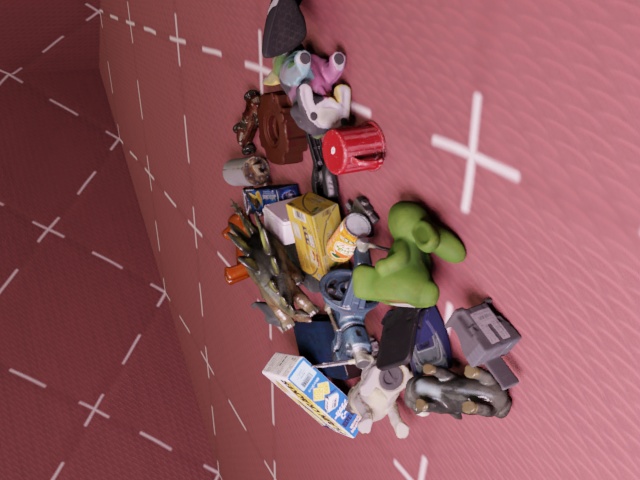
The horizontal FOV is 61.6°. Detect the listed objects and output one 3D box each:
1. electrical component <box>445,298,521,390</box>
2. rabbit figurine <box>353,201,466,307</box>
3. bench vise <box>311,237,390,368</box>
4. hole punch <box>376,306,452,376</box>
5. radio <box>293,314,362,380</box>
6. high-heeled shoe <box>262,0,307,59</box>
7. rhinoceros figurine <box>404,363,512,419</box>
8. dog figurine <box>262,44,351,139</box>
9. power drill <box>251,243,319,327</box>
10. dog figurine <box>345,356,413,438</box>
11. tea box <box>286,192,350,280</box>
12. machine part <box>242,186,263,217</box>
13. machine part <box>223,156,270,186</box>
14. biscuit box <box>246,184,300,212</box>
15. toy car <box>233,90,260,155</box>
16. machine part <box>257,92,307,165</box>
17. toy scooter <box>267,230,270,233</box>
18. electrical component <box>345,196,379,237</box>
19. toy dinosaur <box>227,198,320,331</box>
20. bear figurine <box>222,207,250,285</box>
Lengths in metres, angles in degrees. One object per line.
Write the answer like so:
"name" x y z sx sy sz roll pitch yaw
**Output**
"electrical component" 0.239 0.147 0.757 0.119 0.075 0.047 62 151 34
"rabbit figurine" 0.137 0.015 0.845 0.159 0.121 0.170 -8 72 53
"bench vise" 0.062 0.110 0.992 0.224 0.129 0.240 -88 7 -56
"hole punch" 0.164 0.171 0.919 0.142 0.092 0.116 135 151 -60
"radio" 0.022 0.237 1.218 0.230 0.073 0.131 -18 86 62
"high-heeled shoe" -0.086 -0.413 0.995 0.145 0.249 0.086 2 142 41
"rhinoceros figurine" 0.205 0.239 0.843 0.190 0.112 0.073 -18 58 49
"dog figurine" -0.036 -0.295 1.047 0.219 0.108 0.191 23 122 63
"power drill" -0.085 0.090 1.296 0.232 0.086 0.207 38 102 41
"dog figurine" 0.109 0.284 1.065 0.190 0.121 0.172 -168 100 -79
"tea box" -0.002 -0.003 1.110 0.098 0.068 0.169 30 141 46
"machine part" -0.185 -0.102 1.491 0.139 0.039 0.084 31 123 56
"machine part" -0.200 -0.182 1.440 0.243 0.079 0.079 8 109 61
"biscuit box" -0.118 -0.103 1.334 0.203 0.063 0.059 8 110 62
"toy car" -0.186 -0.298 1.389 0.089 0.053 0.202 65 150 14
"machine part" -0.089 -0.253 1.219 0.180 0.056 0.179 39 136 51
"toy scooter" -0.134 0.055 1.431 0.184 0.075 0.135 63 151 16
"electrical component" 0.079 -0.051 1.028 0.094 0.021 0.063 56 146 36
"toy dinosaur" -0.114 0.040 1.141 0.198 0.105 0.472 63 171 -30
"bear figurine" -0.241 0.015 1.556 0.196 0.132 0.120 66 165 5
